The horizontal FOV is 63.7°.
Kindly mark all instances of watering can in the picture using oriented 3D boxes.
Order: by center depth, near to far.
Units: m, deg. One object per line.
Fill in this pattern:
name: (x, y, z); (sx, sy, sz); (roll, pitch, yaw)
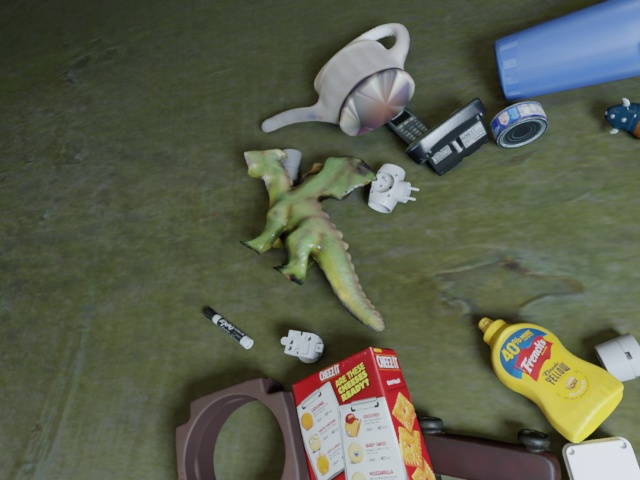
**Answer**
watering can: (0.040, -0.276, 0.992); (0.345, 0.229, 0.102); (-38, -46, 13)

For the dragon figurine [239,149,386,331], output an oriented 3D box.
dragon figurine: (0.003, -0.045, 0.886); (0.414, 0.244, 0.120); (31, -5, 29)
